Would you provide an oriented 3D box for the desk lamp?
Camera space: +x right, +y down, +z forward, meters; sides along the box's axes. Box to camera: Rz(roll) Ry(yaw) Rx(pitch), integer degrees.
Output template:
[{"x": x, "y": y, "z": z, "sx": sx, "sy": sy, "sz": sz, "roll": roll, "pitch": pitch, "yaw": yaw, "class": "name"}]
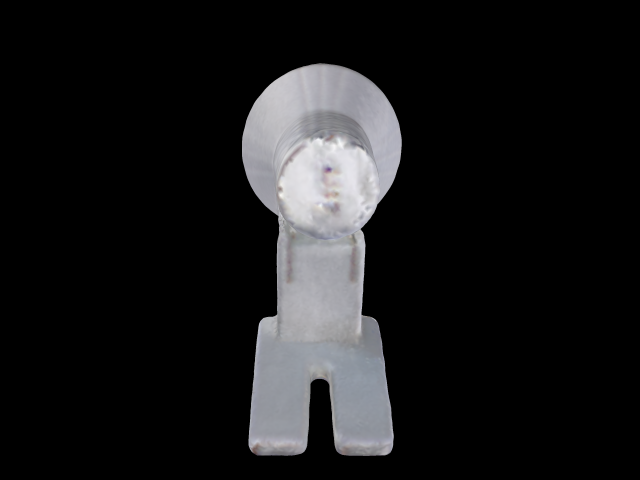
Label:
[{"x": 0.004, "y": 0.001, "z": 0.400, "sx": 0.118, "sy": 0.214, "sz": 0.203, "roll": -1, "pitch": 34, "yaw": -2, "class": "desk lamp"}]
